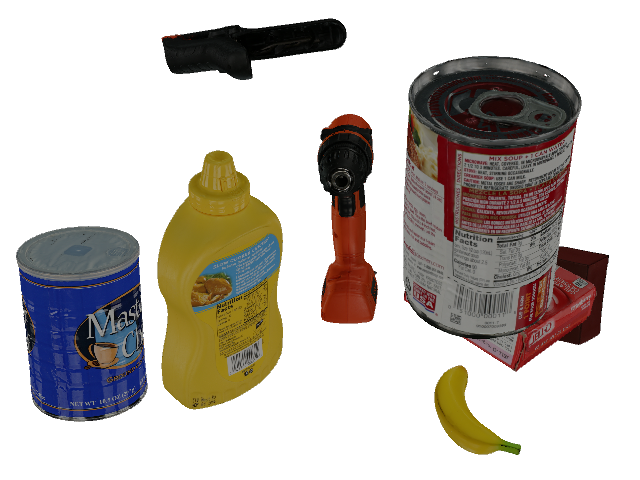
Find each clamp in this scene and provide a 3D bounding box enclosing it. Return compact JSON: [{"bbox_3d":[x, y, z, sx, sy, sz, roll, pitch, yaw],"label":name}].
[{"bbox_3d":[-0.064,-0.161,0.885,0.120,0.039,0.172,-16,21,-34],"label":"clamp"}]

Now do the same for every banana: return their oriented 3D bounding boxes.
[{"bbox_3d":[0.172,0.205,1.281,0.069,0.037,0.198,10,21,-17],"label":"banana"}]

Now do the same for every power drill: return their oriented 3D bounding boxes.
[{"bbox_3d":[0.027,-0.018,1.036,0.057,0.188,0.184,2,20,5],"label":"power drill"}]

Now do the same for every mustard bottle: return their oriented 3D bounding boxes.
[{"bbox_3d":[-0.069,0.024,0.747,0.096,0.192,0.058,-27,45,-34],"label":"mustard bottle"}]

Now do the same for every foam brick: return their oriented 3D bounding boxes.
[{"bbox_3d":[0.227,0.050,0.979,0.053,0.078,0.051,12,17,33],"label":"foam brick"}]

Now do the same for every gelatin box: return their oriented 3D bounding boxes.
[{"bbox_3d":[0.107,0.031,0.639,0.073,0.030,0.089,-26,44,-37],"label":"gelatin box"}]

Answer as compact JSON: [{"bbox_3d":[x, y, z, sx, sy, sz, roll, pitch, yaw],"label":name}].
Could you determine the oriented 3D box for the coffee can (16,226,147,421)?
[{"bbox_3d":[-0.206,0.071,0.931,0.103,0.140,0.103,0,23,0],"label":"coffee can"}]

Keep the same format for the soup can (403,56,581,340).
[{"bbox_3d":[0.070,-0.017,0.452,0.068,0.102,0.068,-1,37,1],"label":"soup can"}]
